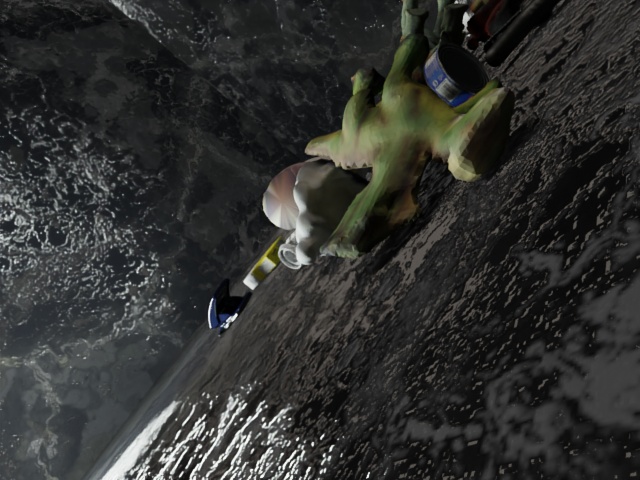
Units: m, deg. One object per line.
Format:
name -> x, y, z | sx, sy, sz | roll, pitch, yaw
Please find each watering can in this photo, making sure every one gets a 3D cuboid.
watering can -> 0.033, -0.120, 0.942 | 0.342, 0.105, 0.226 | -41, -12, 37

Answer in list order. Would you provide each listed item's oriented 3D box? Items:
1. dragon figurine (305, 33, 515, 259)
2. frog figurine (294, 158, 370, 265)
dragon figurine -> 0.057, -0.087, 0.577 | 0.406, 0.121, 0.247 | -21, 36, 55
frog figurine -> 0.002, -0.040, 0.790 | 0.160, 0.124, 0.136 | -60, -27, -2
